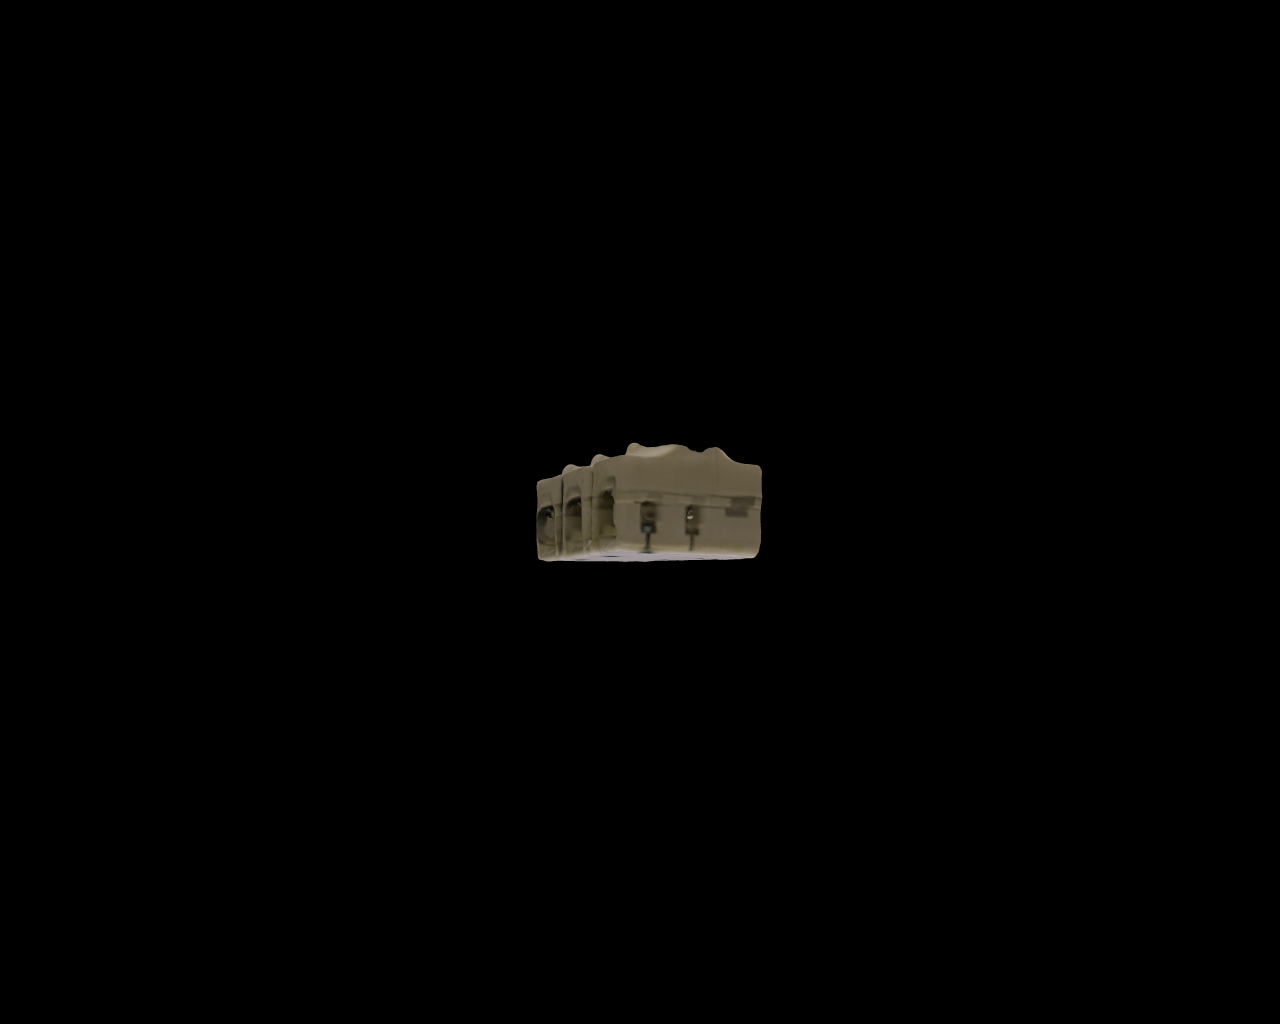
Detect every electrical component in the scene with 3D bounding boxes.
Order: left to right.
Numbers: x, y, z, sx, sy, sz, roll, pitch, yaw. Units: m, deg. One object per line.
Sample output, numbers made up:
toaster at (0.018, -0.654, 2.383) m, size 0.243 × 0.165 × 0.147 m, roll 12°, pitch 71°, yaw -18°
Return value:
electrical component at (0.001, -0.003, 0.650) m, size 0.089 × 0.061 × 0.150 m, roll 2°, pitch -5°, yaw -24°
